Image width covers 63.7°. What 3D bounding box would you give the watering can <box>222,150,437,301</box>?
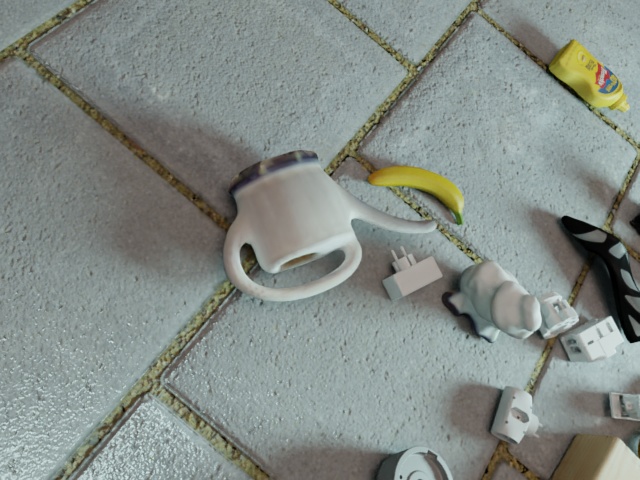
[{"bbox_3d":[0.002,-0.041,0.808,0.350,0.102,0.226,-21,79,-22],"label":"watering can"}]

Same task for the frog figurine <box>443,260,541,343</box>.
[{"bbox_3d":[0.295,0.094,0.823,0.124,0.157,0.138,-25,81,-25],"label":"frog figurine"}]
